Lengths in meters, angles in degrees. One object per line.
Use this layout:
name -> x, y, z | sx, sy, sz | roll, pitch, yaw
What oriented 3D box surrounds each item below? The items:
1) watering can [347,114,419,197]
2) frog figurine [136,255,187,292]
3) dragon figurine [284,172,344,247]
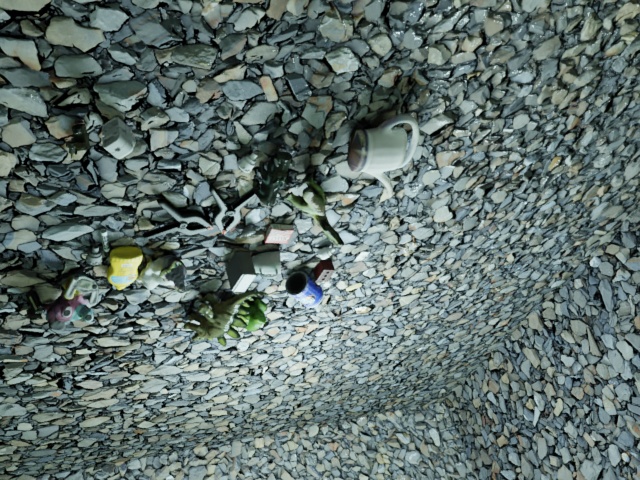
watering can -> 0.189, -0.252, 1.628 | 0.225, 0.106, 0.339 | -6, 140, -18
frog figurine -> -0.539, 0.112, 1.751 | 0.159, 0.124, 0.136 | 0, 166, 34
dragon figurine -> 0.005, -0.080, 1.596 | 0.122, 0.413, 0.241 | -40, 102, 1
